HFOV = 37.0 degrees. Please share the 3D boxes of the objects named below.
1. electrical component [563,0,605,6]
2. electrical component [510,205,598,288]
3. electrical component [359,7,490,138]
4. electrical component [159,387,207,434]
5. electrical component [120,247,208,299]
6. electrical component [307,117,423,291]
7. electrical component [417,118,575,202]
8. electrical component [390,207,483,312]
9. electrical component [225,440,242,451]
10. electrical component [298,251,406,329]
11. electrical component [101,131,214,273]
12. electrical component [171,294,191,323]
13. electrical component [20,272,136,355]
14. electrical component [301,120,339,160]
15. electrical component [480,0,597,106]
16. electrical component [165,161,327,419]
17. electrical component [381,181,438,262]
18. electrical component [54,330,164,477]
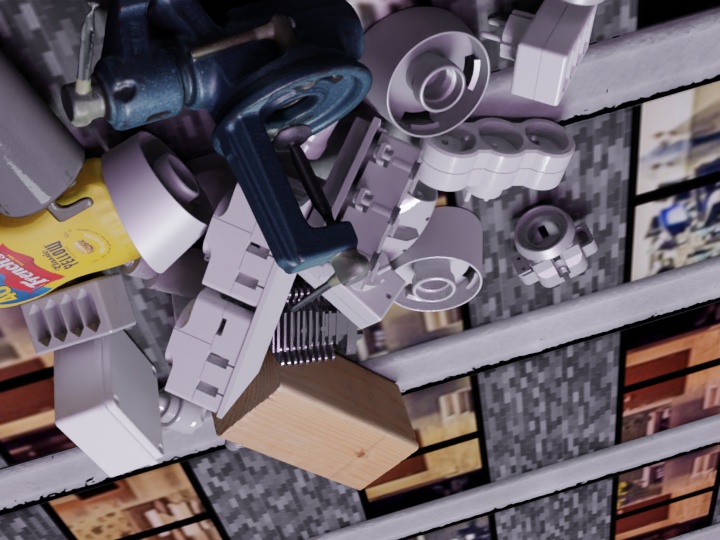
[{"bbox_3d":[0.165,-0.227,0.786,0.055,0.055,0.047,-6,141,-14],"label":"electrical component"},{"bbox_3d":[0.178,-0.025,1.012,0.078,0.058,0.057,-27,141,10],"label":"electrical component"},{"bbox_3d":[0.048,-0.154,0.835,0.099,0.064,0.099,-17,133,-19],"label":"electrical component"},{"bbox_3d":[-0.187,0.136,1.065,0.062,0.043,0.043,27,122,-37],"label":"electrical component"},{"bbox_3d":[-0.168,-0.004,0.918,0.081,0.043,0.043,15,129,-33],"label":"electrical component"},{"bbox_3d":[0.001,-0.050,0.856,0.063,0.121,0.078,24,169,4],"label":"electrical component"},{"bbox_3d":[0.110,-0.086,0.922,0.138,0.052,0.073,-2,137,-19],"label":"electrical component"},{"bbox_3d":[0.068,-0.007,1.004,0.099,0.064,0.099,-2,145,-1],"label":"electrical component"},{"bbox_3d":[-0.124,0.164,1.119,0.043,0.043,0.062,5,136,-25],"label":"electrical component"},{"bbox_3d":[0.000,0.000,0.917,0.083,0.047,0.076,42,150,-12],"label":"electrical component"},{"bbox_3d":[-0.159,-0.054,0.826,0.064,0.099,0.099,-36,137,10],"label":"electrical component"},{"bbox_3d":[-0.138,0.060,0.991,0.059,0.053,0.095,-9,138,-11],"label":"electrical component"},{"bbox_3d":[-0.232,0.034,0.927,0.083,0.047,0.076,-16,-177,24],"label":"electrical component"},{"bbox_3d":[-0.038,-0.116,0.845,0.040,0.040,0.046,15,123,-33],"label":"electrical component"},{"bbox_3d":[0.131,-0.176,0.822,0.076,0.083,0.047,19,140,15],"label":"electrical component"},{"bbox_3d":[-0.094,0.010,0.869,0.060,0.105,0.186,23,108,4],"label":"electrical component"},{"bbox_3d":[0.015,-0.051,0.933,0.079,0.043,0.077,12,131,-30],"label":"electrical component"},{"bbox_3d":[-0.229,0.114,0.976,0.056,0.108,0.108,-20,139,6],"label":"electrical component"}]
